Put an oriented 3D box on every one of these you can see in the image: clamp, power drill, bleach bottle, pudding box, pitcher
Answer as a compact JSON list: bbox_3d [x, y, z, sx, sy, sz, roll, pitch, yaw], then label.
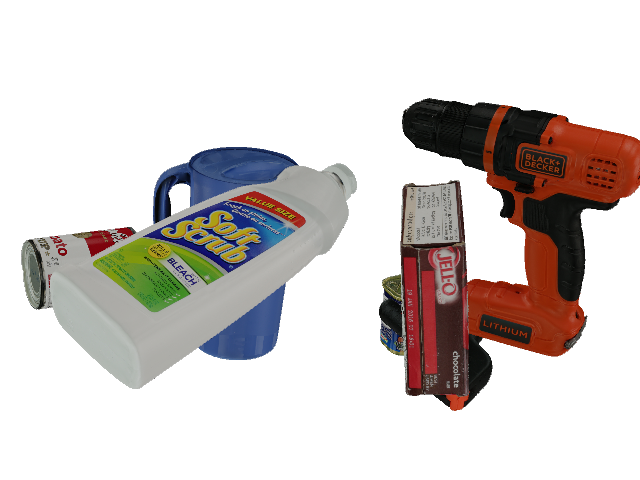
[{"bbox_3d":[0.132,0.104,1.040,0.120,0.039,0.171,-7,30,-8],"label":"clamp"},{"bbox_3d":[0.145,-0.012,0.823,0.185,0.188,0.057,16,33,25],"label":"power drill"},{"bbox_3d":[-0.072,0.005,0.804,0.103,0.068,0.250,37,53,24],"label":"bleach bottle"},{"bbox_3d":[0.065,0.024,0.611,0.039,0.090,0.113,-1,20,4],"label":"pudding box"},{"bbox_3d":[-0.107,0.016,1.282,0.149,0.243,0.144,20,26,30],"label":"pitcher"}]

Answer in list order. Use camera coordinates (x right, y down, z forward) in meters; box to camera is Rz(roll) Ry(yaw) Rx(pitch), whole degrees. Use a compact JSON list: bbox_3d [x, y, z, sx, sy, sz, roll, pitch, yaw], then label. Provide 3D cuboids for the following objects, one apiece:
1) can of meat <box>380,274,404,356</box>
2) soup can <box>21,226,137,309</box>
[{"bbox_3d":[0.124,0.088,1.318,0.101,0.084,0.057,-11,31,-26],"label":"can of meat"},{"bbox_3d":[-0.226,0.026,1.018,0.102,0.068,0.069,-8,4,-29],"label":"soup can"}]
